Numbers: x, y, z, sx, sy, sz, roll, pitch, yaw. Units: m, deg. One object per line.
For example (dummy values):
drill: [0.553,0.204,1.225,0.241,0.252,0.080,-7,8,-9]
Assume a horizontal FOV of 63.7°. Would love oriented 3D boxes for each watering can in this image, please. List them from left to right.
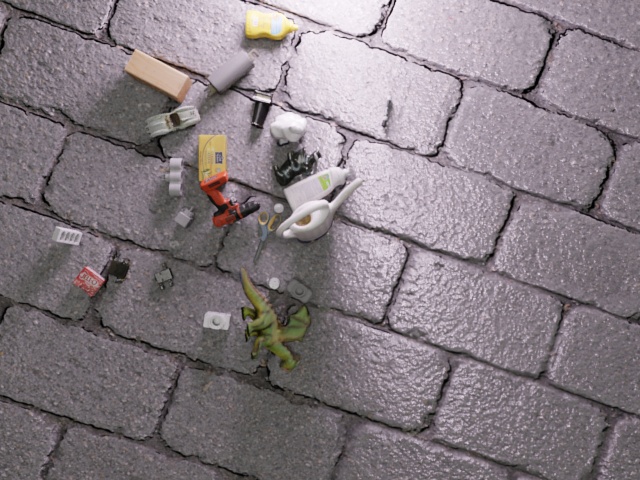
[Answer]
watering can: [0.006,-0.091,1.813,0.348,0.221,0.105,-30,74,-3]

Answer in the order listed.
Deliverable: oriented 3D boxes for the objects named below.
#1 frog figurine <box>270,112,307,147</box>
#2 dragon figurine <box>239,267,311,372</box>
frog figurine: [-0.113,-0.404,1.841,0.137,0.159,0.123,-7,90,-3]
dragon figurine: [-0.155,0.288,1.858,0.243,0.122,0.408,-6,96,-13]
